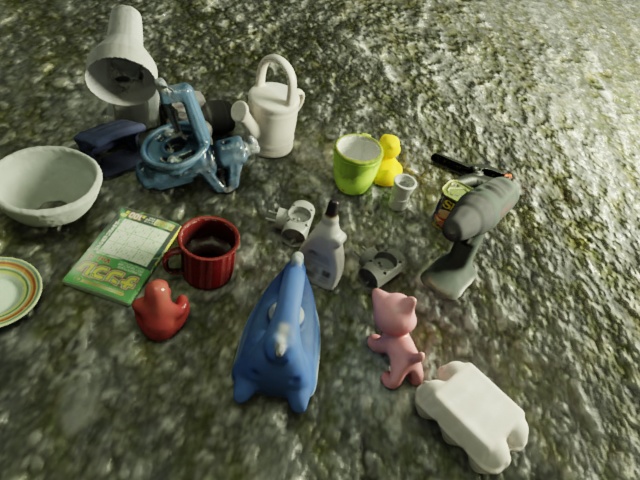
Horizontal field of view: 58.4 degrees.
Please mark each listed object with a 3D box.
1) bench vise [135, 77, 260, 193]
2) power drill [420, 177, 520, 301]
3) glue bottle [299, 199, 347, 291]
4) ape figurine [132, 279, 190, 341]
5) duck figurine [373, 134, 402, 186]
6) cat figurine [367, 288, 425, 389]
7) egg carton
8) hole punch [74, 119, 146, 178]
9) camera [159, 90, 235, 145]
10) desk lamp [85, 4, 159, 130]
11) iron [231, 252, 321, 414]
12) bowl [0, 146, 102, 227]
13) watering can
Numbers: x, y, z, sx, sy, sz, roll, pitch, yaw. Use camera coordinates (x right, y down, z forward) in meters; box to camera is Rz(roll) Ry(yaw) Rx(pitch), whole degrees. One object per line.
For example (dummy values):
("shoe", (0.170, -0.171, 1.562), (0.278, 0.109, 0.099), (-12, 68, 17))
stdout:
("bench vise", (-0.213, -0.185, 0.982), (0.208, 0.220, 0.121), (-19, 54, -28))
("power drill", (0.237, -0.002, 0.924), (0.075, 0.208, 0.230), (35, 49, 19))
("glue bottle", (0.008, 0.003, 0.888), (0.078, 0.173, 0.037), (26, 47, 12))
("ape figurine", (-0.225, 0.091, 0.804), (0.078, 0.092, 0.076), (11, 45, -3))
("duck figurine", (0.133, -0.166, 1.142), (0.077, 0.086, 0.104), (5, 46, -8))
("cat figurine", (0.115, 0.133, 0.829), (0.067, 0.118, 0.127), (-8, 49, -20))
("egg carton", (0.206, 0.240, 0.782), (0.107, 0.069, 0.150), (-30, 59, -34))
("hole punch", (-0.378, -0.180, 1.028), (0.101, 0.091, 0.109), (40, 51, 24))
("camera", (-0.230, -0.230, 1.105), (0.137, 0.101, 0.143), (-14, 52, -25))
("desk lamp", (-0.361, -0.309, 1.069), (0.118, 0.213, 0.203), (0, 47, -13))
("iron", (-0.047, 0.101, 0.804), (0.118, 0.141, 0.258), (10, 45, -3))
("bowl", (-0.437, -0.074, 0.924), (0.167, 0.075, 0.167), (7, 46, -7))
("watering can", (-0.093, -0.259, 1.100), (0.101, 0.194, 0.173), (22, 46, 8))
